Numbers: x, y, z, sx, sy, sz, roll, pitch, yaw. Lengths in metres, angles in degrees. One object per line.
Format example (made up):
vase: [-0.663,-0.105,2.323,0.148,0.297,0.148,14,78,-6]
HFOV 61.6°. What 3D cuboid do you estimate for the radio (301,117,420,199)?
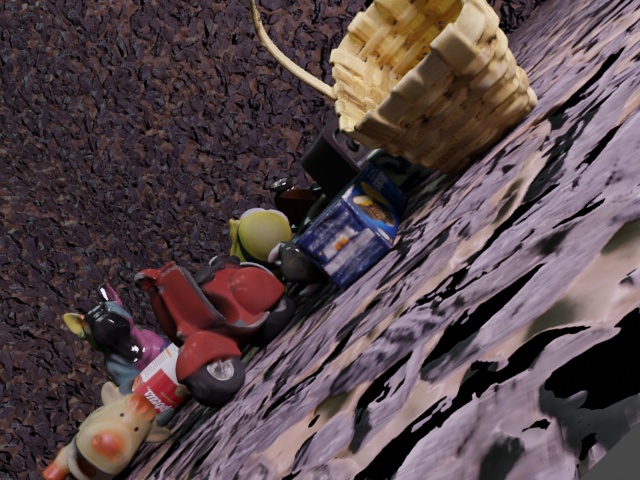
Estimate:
radio: [0.083,-0.133,0.745,0.229,0.131,0.073,-47,2,-42]

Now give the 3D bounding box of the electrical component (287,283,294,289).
electrical component: [-0.057,0.069,0.855,0.063,0.021,0.094,-43,4,12]

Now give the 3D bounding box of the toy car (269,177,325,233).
toy car: [-0.010,-0.050,0.803,0.053,0.089,0.202,-30,18,-24]

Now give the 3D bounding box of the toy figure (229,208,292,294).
toy figure: [-0.082,0.038,0.753,0.082,0.089,0.180,-9,-50,-32]

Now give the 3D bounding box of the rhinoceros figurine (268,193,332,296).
rhinoceros figurine: [-0.009,0.005,0.641,0.112,0.073,0.190,-42,3,9]

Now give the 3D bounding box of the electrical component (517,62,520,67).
electrical component: [0.203,-0.176,0.642,0.102,0.045,0.078,-44,-26,-51]

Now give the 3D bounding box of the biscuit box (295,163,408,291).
biscuit box: [0.040,-0.023,0.527,0.063,0.059,0.203,-44,4,21]

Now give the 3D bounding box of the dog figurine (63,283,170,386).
dog figurine: [-0.313,0.180,0.884,0.108,0.219,0.191,-41,3,-18]

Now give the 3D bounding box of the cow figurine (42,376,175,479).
cow figurine: [-0.224,0.215,0.577,0.127,0.085,0.195,-52,5,-22]

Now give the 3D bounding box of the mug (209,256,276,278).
mug: [-0.095,0.070,0.667,0.081,0.110,0.107,-48,-10,-12]

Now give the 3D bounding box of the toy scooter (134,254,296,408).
toy scooter: [-0.103,0.063,0.520,0.075,0.135,0.184,-44,2,27]
